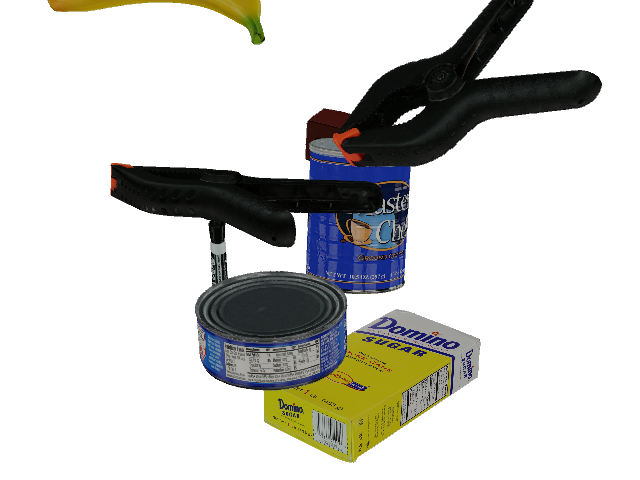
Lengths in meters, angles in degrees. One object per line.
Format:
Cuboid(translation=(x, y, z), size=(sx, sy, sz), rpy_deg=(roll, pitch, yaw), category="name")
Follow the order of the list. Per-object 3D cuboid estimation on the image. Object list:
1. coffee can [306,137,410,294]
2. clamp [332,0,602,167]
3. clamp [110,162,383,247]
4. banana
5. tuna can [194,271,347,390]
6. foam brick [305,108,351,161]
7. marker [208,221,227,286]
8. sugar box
Cuboid(translation=(0.038, -0.027, 1.072), size=(0.103, 0.140, 0.103), rpy_deg=(2, 13, -1), category="coffee can")
Cuboid(translation=(0.093, -0.092, 0.690), size=(0.039, 0.171, 0.120), rpy_deg=(48, 8, -41), category="clamp")
Cuboid(translation=(-0.074, -0.031, 0.799), size=(0.210, 0.036, 0.164), rpy_deg=(7, 13, 18), category="clamp")
Cuboid(translation=(-0.130, -0.209, 0.895), size=(0.198, 0.069, 0.037), rpy_deg=(11, -41, 16), category="banana")
Cuboid(translation=(-0.027, 0.050, 0.605), size=(0.086, 0.034, 0.086), rpy_deg=(-2, 23, 0), category="tuna can")
Cuboid(translation=(0.026, -0.122, 1.295), size=(0.078, 0.053, 0.051), rpy_deg=(15, 31, 21), category="foam brick")
Cuboid(translation=(-0.115, 0.027, 1.207), size=(0.020, 0.121, 0.020), rpy_deg=(0, 33, 0), category="marker")
Cuboid(translation=(0.046, 0.114, 0.881), size=(0.093, 0.048, 0.175), rpy_deg=(19, 32, 36), category="sugar box")
